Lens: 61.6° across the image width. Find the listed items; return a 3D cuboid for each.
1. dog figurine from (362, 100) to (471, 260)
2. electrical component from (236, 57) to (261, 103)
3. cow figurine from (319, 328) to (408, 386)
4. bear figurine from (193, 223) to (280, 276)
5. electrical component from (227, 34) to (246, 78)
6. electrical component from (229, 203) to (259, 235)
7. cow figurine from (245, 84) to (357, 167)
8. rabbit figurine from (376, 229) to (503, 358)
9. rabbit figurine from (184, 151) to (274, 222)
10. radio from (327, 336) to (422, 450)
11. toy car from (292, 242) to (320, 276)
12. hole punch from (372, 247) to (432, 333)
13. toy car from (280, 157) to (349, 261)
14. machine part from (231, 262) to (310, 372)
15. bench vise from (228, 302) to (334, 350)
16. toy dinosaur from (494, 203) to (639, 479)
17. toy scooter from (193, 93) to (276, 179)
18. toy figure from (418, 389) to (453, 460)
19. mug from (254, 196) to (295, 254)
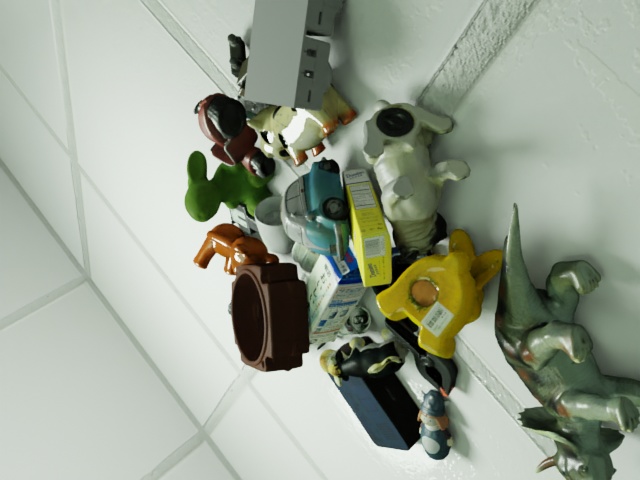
[{"bbox_3d":[0.114,-0.078,0.742,0.190,0.121,0.172,88,172,-64],"label":"dog figurine"},{"bbox_3d":[-0.096,-0.265,0.844,0.045,0.102,0.078,28,138,-30],"label":"electrical component"},{"bbox_3d":[0.073,0.225,0.988,0.167,0.098,0.068,-19,103,16],"label":"cow figurine"},{"bbox_3d":[-0.182,0.039,1.179,0.196,0.120,0.132,35,105,51],"label":"bear figurine"},{"bbox_3d":[-0.135,-0.304,0.890,0.094,0.021,0.063,-58,-36,-83],"label":"electrical component"},{"bbox_3d":[-0.146,-0.054,1.135,0.119,0.048,0.074,22,135,41],"label":"electrical component"},{"bbox_3d":[-0.042,-0.186,0.847,0.127,0.085,0.195,57,144,1],"label":"cow figurine"},{"bbox_3d":[0.177,0.067,0.742,0.122,0.173,0.162,31,96,33],"label":"rabbit figurine"},{"bbox_3d":[-0.194,-0.107,1.037,0.159,0.170,0.121,42,145,19],"label":"rabbit figurine"},{"bbox_3d":[0.110,0.318,1.113,0.229,0.073,0.131,57,149,2],"label":"radio"},{"bbox_3d":[-0.002,-0.003,0.972,0.074,0.056,0.201,43,138,20],"label":"toy car"},{"bbox_3d":[0.135,0.068,0.851,0.142,0.092,0.116,58,168,-22],"label":"hole punch"},{"bbox_3d":[-0.010,-0.047,0.828,0.109,0.103,0.162,85,176,-59],"label":"toy car"},{"bbox_3d":[-0.103,0.144,1.035,0.202,0.087,0.201,-4,88,60],"label":"machine part"},{"bbox_3d":[-0.079,0.180,1.203,0.241,0.129,0.223,6,116,26],"label":"bench vise"},{"bbox_3d":[0.294,0.148,0.686,0.192,0.131,0.404,-28,89,57],"label":"toy dinosaur"},{"bbox_3d":[-0.164,-0.184,0.945,0.135,0.075,0.183,24,158,43],"label":"toy scooter"},{"bbox_3d":[0.218,0.349,1.014,0.064,0.058,0.154,-6,119,12],"label":"toy figure"},{"bbox_3d":[-0.067,-0.022,1.047,0.110,0.081,0.107,4,141,6],"label":"mug"}]
